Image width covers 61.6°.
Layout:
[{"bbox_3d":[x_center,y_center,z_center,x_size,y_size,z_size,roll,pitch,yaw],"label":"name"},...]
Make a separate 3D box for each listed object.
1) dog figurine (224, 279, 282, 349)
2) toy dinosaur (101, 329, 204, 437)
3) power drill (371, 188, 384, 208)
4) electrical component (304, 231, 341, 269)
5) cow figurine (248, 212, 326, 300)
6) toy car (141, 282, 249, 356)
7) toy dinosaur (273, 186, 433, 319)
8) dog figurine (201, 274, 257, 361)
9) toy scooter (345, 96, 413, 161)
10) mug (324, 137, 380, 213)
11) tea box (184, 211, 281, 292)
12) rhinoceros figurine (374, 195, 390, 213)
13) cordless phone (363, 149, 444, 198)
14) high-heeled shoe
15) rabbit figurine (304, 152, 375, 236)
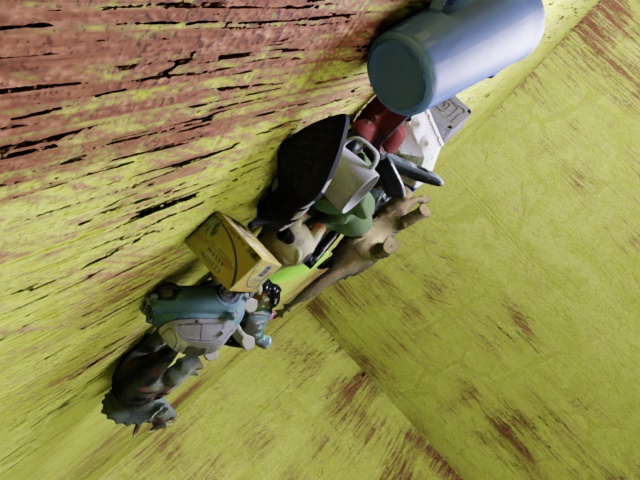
[{"bbox_3d":[-0.173,0.139,1.167,0.219,0.192,0.108,83,12,-51],"label":"dog figurine"},{"bbox_3d":[-0.332,0.264,1.025,0.192,0.131,0.404,-40,166,-27],"label":"toy dinosaur"},{"bbox_3d":[0.101,-0.122,1.278,0.207,0.086,0.232,-47,168,-32],"label":"power drill"},{"bbox_3d":[-0.002,-0.003,1.108,0.115,0.058,0.134,-50,175,-9],"label":"electrical component"},{"bbox_3d":[-0.090,0.029,0.948,0.195,0.085,0.127,-21,-146,44],"label":"cow figurine"},{"bbox_3d":[-0.189,0.125,0.831,0.161,0.103,0.109,4,150,-29],"label":"toy car"},{"bbox_3d":[0.089,0.018,1.161,0.471,0.105,0.198,-33,172,-32],"label":"toy dinosaur"},{"bbox_3d":[-0.217,0.133,1.050,0.121,0.172,0.191,2,-174,-32],"label":"dog figurine"},{"bbox_3d":[0.111,-0.199,0.899,0.135,0.075,0.184,-48,167,22],"label":"toy scooter"},{"bbox_3d":[0.032,-0.113,0.826,0.109,0.107,0.081,-53,170,31],"label":"mug"},{"bbox_3d":[-0.124,0.022,0.803,0.068,0.098,0.169,-43,171,-1],"label":"tea box"},{"bbox_3d":[0.140,-0.103,1.439,0.190,0.112,0.073,-36,171,3],"label":"rhinoceros figurine"},{"bbox_3d":[0.172,-0.126,1.070,0.147,0.184,0.088,-104,-147,-63],"label":"cordless phone"},{"bbox_3d":[-0.018,-0.094,0.788,0.248,0.086,0.145,-43,177,29],"label":"high-heeled shoe"},{"bbox_3d":[0.038,-0.054,0.985,0.159,0.121,0.170,-14,146,12],"label":"rabbit figurine"}]
